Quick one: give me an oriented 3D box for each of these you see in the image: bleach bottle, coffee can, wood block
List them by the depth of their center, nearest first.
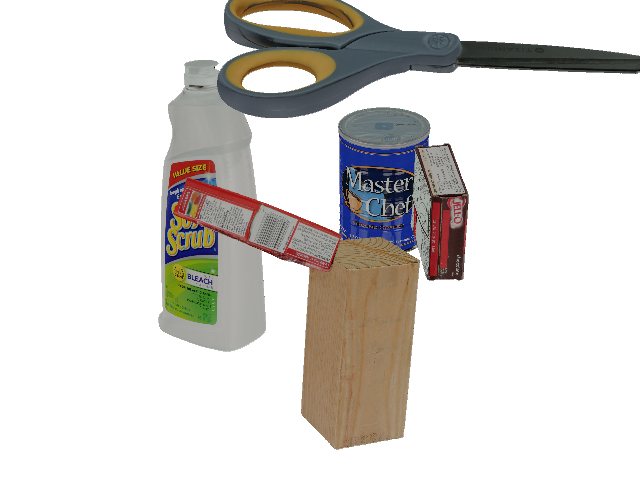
[{"bbox_3d":[-0.101,-0.032,0.935,0.103,0.251,0.067,14,27,35],"label":"bleach bottle"},{"bbox_3d":[0.041,0.109,1.163,0.090,0.206,0.091,-5,20,-25],"label":"wood block"},{"bbox_3d":[0.072,-0.068,1.222,0.103,0.140,0.103,-1,30,0],"label":"coffee can"}]

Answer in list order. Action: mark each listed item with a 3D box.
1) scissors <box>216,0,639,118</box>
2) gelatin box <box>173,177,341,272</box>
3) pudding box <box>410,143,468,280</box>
[{"bbox_3d":[0.041,-0.076,0.487,0.202,0.016,0.096,16,49,18],"label":"scissors"},{"bbox_3d":[-0.041,-0.009,0.708,0.073,0.030,0.089,20,-1,40],"label":"gelatin box"},{"bbox_3d":[0.111,-0.028,1.002,0.039,0.090,0.113,-2,30,-4],"label":"pudding box"}]
